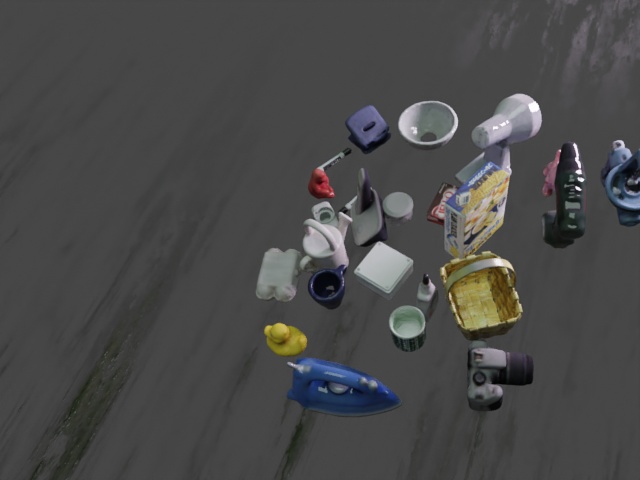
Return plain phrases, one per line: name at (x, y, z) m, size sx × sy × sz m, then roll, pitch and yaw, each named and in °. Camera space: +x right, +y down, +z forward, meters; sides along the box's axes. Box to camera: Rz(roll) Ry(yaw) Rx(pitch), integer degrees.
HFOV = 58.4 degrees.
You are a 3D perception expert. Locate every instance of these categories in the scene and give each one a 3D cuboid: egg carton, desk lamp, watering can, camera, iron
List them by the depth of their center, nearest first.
camera at (0.385, 0.288, 1.230) m, size 0.136 × 0.101 × 0.143 m, roll 1°, pitch 59°, yaw 13°
iron at (0.050, 0.315, 1.259) m, size 0.257 × 0.142 × 0.119 m, roll 6°, pitch 60°, yaw 16°
watering can at (0.011, 0.004, 1.430) m, size 0.100 × 0.194 × 0.173 m, roll 13°, pitch 62°, yaw 19°
egg carton at (-0.103, 0.091, 1.475) m, size 0.107 × 0.069 × 0.150 m, roll 2°, pitch 59°, yaw 13°
desk lamp at (0.459, -0.248, 1.481) m, size 0.203 × 0.214 × 0.117 m, roll -38°, pitch 58°, yaw -12°

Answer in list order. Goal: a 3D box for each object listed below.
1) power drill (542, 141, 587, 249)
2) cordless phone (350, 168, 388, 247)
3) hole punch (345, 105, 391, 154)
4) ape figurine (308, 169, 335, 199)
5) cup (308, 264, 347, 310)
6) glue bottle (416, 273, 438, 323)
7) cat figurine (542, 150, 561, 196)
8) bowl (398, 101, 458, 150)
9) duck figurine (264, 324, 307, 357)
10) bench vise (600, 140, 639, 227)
power drill at (0.580, -0.085, 1.356) m, size 0.075 × 0.209 × 0.229 m, roll 1°, pitch 59°, yaw 13°
cordless phone at (0.117, -0.083, 1.467) m, size 0.094 × 0.185 × 0.147 m, roll -13°, pitch 57°, yaw 4°
hole punch at (0.141, -0.323, 1.669) m, size 0.109 × 0.091 × 0.101 m, roll -36°, pitch 58°, yaw -11°
ape figurine at (0.000, -0.162, 1.597) m, size 0.076 × 0.092 × 0.078 m, roll 6°, pitch 60°, yaw 16°
cup at (0.030, 0.120, 1.413) m, size 0.091 × 0.095 × 0.118 m, roll 31°, pitch 69°, yaw 27°
glue bottle at (0.245, 0.124, 1.318) m, size 0.037 × 0.173 × 0.078 m, roll 16°, pitch 63°, yaw 21°
cat figurine at (0.608, -0.169, 1.457) m, size 0.067 × 0.118 × 0.128 m, roll 5°, pitch 60°, yaw 15°
bowl at (0.308, -0.313, 1.637) m, size 0.167 × 0.075 × 0.167 m, roll -5°, pitch 58°, yaw 9°
duck figurine at (-0.086, 0.232, 1.373) m, size 0.104 × 0.086 × 0.077 m, roll 11°, pitch 62°, yaw 18°
bench vise at (0.729, -0.165, 1.368) m, size 0.121 × 0.220 × 0.207 m, roll -19°, pitch 57°, yaw 0°
